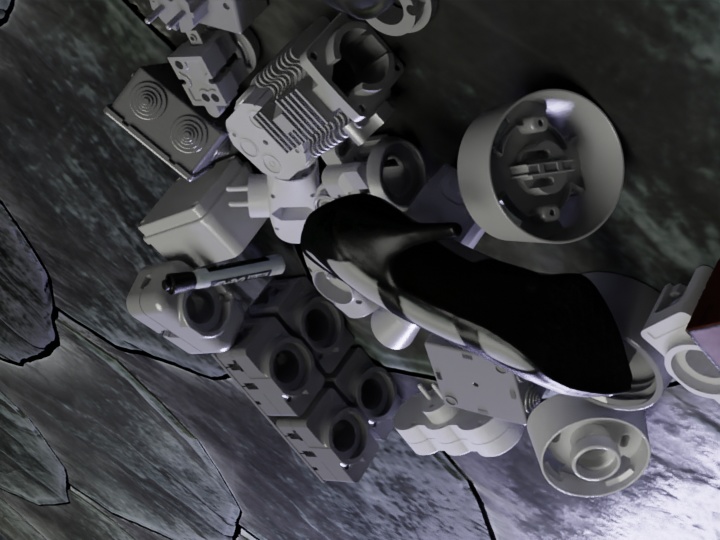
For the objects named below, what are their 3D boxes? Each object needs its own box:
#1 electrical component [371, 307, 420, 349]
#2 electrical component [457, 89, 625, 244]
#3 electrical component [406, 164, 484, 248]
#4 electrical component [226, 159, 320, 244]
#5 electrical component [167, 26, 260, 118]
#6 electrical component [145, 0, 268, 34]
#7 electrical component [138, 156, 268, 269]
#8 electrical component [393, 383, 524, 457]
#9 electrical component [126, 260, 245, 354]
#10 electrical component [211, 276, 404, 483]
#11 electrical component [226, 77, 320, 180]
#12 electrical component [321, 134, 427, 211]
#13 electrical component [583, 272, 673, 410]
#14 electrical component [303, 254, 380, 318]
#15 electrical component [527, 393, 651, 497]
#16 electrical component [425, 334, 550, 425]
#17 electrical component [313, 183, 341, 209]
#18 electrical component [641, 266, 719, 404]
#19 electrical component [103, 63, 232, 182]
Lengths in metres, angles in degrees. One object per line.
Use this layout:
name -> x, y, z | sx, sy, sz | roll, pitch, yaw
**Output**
electrical component -> 0.043, 0.037, 0.946 | 0.044, 0.044, 0.065 | 39, 142, -4
electrical component -> 0.115, -0.065, 0.700 | 0.064, 0.099, 0.099 | -4, 130, 54
electrical component -> 0.064, -0.035, 0.799 | 0.051, 0.080, 0.080 | 36, 148, 8
electrical component -> -0.072, -0.063, 0.906 | 0.079, 0.043, 0.077 | -1, 141, 1
electrical component -> -0.109, -0.160, 0.822 | 0.048, 0.055, 0.066 | 7, 137, 38
electrical component -> -0.123, -0.196, 0.772 | 0.083, 0.075, 0.047 | 20, 144, 24
electrical component -> -0.138, -0.050, 0.968 | 0.113, 0.078, 0.057 | -12, 127, 50
electrical component -> 0.082, 0.133, 1.017 | 0.138, 0.052, 0.073 | -10, 125, 49
electrical component -> -0.156, 0.035, 0.983 | 0.059, 0.053, 0.095 | -7, 143, 46
electrical component -> -0.043, 0.109, 1.053 | 0.060, 0.105, 0.186 | -8, 127, 47
electrical component -> -0.060, -0.115, 0.839 | 0.080, 0.051, 0.080 | 24, 146, 18
electrical component -> 0.013, -0.071, 0.820 | 0.057, 0.058, 0.078 | 0, 134, 46
electrical component -> 0.189, 0.061, 0.820 | 0.108, 0.060, 0.108 | 24, 145, 18
electrical component -> 0.000, 0.000, 0.934 | 0.079, 0.044, 0.077 | -3, 130, 45
electrical component -> 0.192, 0.140, 0.899 | 0.099, 0.064, 0.099 | 0, 124, 0
electrical component -> 0.110, 0.083, 0.932 | 0.100, 0.048, 0.099 | 11, 139, 32
electrical component -> -0.017, -0.053, 0.866 | 0.048, 0.062, 0.048 | 25, 146, 18
electrical component -> 0.250, 0.052, 0.756 | 0.089, 0.055, 0.050 | 40, 147, -6
electrical component -> -0.148, -0.123, 0.874 | 0.100, 0.099, 0.048 | 39, 103, -5
